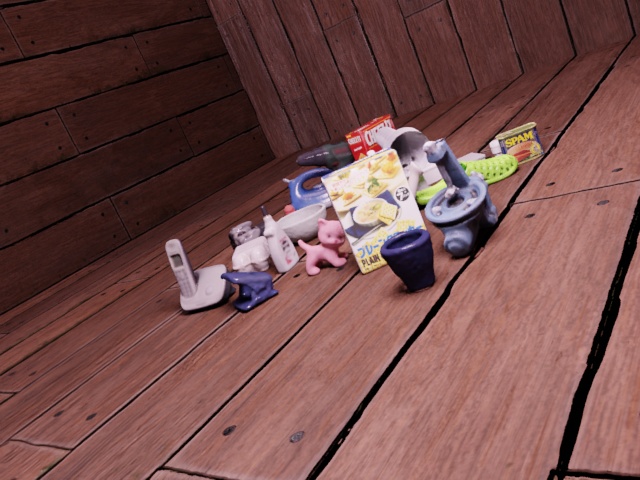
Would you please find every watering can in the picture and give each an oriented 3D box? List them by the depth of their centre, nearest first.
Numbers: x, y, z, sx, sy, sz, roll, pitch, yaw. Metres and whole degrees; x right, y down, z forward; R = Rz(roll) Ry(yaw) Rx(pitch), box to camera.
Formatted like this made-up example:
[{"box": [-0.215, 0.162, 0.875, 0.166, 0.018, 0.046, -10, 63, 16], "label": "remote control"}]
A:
[{"box": [0.168, -0.134, 1.405, 0.173, 0.194, 0.100, -28, 15, -14], "label": "watering can"}]

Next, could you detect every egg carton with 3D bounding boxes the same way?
[{"box": [-0.182, 0.046, 1.563, 0.107, 0.069, 0.150, -23, 15, 3], "label": "egg carton"}]

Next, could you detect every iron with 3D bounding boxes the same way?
[{"box": [0.005, -0.184, 1.940, 0.258, 0.141, 0.118, -21, 15, 11], "label": "iron"}]

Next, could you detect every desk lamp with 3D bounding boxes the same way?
[{"box": [0.219, -0.197, 1.508, 0.118, 0.214, 0.203, -25, 15, -6], "label": "desk lamp"}]

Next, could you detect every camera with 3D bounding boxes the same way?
[{"box": [-0.194, -0.012, 1.723, 0.137, 0.101, 0.142, -31, 16, -24], "label": "camera"}]

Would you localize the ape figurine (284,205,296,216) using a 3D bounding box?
[{"box": [-0.083, -0.062, 1.748, 0.077, 0.092, 0.076, -23, 15, 5], "label": "ape figurine"}]

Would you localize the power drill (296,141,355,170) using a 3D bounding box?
[{"box": [0.064, -0.213, 1.818, 0.230, 0.208, 0.075, -26, 15, -7], "label": "power drill"}]

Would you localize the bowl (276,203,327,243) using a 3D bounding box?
[{"box": [-0.047, -0.038, 1.640, 0.167, 0.075, 0.167, -22, 15, 6], "label": "bowl"}]

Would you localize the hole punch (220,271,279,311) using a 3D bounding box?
[{"box": [-0.162, 0.098, 1.306, 0.101, 0.091, 0.108, -30, 16, -23], "label": "hole punch"}]

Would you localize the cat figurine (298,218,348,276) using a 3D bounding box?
[{"box": [0.012, 0.005, 1.311, 0.127, 0.118, 0.067, -20, 15, 15], "label": "cat figurine"}]

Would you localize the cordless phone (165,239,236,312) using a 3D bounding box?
[{"box": [-0.303, 0.077, 1.412, 0.147, 0.185, 0.094, -17, 16, 26], "label": "cordless phone"}]

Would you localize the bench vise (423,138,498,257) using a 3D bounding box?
[{"box": [0.255, -0.101, 1.102, 0.121, 0.220, 0.207, -18, 16, 21], "label": "bench vise"}]

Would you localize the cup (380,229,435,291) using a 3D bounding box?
[{"box": [0.161, 0.036, 1.013, 0.091, 0.095, 0.117, -22, 15, 6], "label": "cup"}]

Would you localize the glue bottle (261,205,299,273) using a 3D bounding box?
[{"box": [-0.110, -0.007, 1.433, 0.037, 0.173, 0.078, -16, 17, 27], "label": "glue bottle"}]
